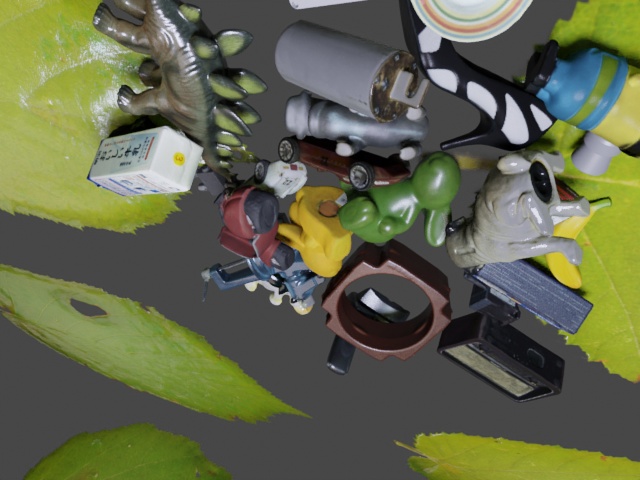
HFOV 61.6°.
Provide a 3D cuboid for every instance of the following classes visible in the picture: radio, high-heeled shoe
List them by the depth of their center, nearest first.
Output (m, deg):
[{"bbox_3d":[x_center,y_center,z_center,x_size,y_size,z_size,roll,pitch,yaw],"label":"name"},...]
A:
[{"bbox_3d":[0.178,-0.205,0.591,0.145,0.086,0.248,-19,118,7],"label":"high-heeled shoe"},{"bbox_3d":[0.363,0.234,1.070,0.229,0.073,0.131,32,147,-12],"label":"radio"}]

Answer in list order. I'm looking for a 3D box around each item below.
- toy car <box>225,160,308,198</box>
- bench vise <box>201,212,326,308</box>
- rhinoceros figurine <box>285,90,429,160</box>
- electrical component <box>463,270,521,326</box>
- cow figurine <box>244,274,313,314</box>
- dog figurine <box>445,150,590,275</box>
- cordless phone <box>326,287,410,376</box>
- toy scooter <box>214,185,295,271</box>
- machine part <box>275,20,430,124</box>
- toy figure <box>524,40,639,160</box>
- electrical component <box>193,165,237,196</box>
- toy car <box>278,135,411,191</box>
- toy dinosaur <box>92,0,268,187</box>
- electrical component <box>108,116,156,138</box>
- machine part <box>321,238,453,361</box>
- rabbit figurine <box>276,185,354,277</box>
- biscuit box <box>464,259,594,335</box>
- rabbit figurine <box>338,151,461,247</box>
[{"bbox_3d":[-0.098,-0.083,0.904,0.073,0.056,0.202,-1,162,-38],"label":"toy car"},{"bbox_3d":[-0.112,0.052,1.046,0.241,0.129,0.223,-19,124,15],"label":"bench vise"},{"bbox_3d":[0.048,-0.156,0.700,0.190,0.112,0.073,6,116,2],"label":"rhinoceros figurine"},{"bbox_3d":[0.285,0.086,0.912,0.119,0.075,0.047,26,147,-11],"label":"electrical component"},{"bbox_3d":[-0.075,0.095,1.163,0.167,0.068,0.098,31,141,-12],"label":"cow figurine"},{"bbox_3d":[0.216,-0.031,0.688,0.191,0.121,0.172,-14,121,48],"label":"dog figurine"},{"bbox_3d":[0.096,0.204,1.094,0.146,0.184,0.089,33,147,-13],"label":"cordless phone"},{"bbox_3d":[-0.121,-0.023,0.870,0.135,0.075,0.183,16,147,27],"label":"toy scooter"},{"bbox_3d":[0.026,-0.196,0.616,0.243,0.079,0.079,35,158,38],"label":"machine part"},{"bbox_3d":[0.305,-0.144,0.563,0.180,0.082,0.089,19,112,2],"label":"toy figure"},{"bbox_3d":[-0.194,-0.110,0.986,0.094,0.021,0.063,2,141,31],"label":"electrical component"},{"bbox_3d":[0.031,-0.106,0.736,0.202,0.089,0.053,26,119,37],"label":"toy car"},{"bbox_3d":[-0.182,-0.209,0.768,0.199,0.105,0.471,16,157,5],"label":"toy dinosaur"},{"bbox_3d":[-0.307,-0.150,0.969,0.115,0.058,0.134,-5,137,40],"label":"electrical component"},{"bbox_3d":[0.121,0.110,0.979,0.201,0.087,0.201,35,121,-7],"label":"machine part"},{"bbox_3d":[-0.002,-0.003,0.920,0.163,0.122,0.173,23,144,16],"label":"rabbit figurine"},{"bbox_3d":[0.334,0.077,0.862,0.202,0.063,0.059,31,-177,-10],"label":"biscuit box"},{"bbox_3d":[0.132,-0.056,0.778,0.170,0.121,0.159,-25,128,32],"label":"rabbit figurine"}]
